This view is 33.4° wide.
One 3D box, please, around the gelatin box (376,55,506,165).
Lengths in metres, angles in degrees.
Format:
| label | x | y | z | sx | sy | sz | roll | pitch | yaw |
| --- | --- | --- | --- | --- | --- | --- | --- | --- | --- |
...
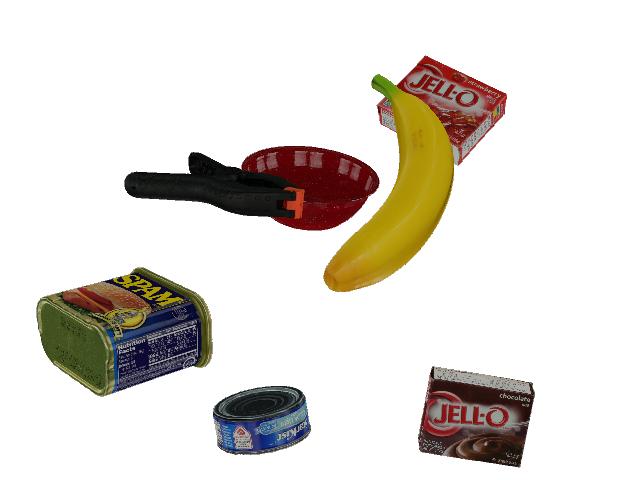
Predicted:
| label | x | y | z | sx | sy | sz | roll | pitch | yaw |
| --- | --- | --- | --- | --- | --- | --- | --- | --- | --- |
| gelatin box | 0.106 | -0.116 | 0.937 | 0.089 | 0.073 | 0.030 | 32 | -26 | 25 |

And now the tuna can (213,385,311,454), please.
| label | x | y | z | sx | sy | sz | roll | pitch | yaw |
| --- | --- | --- | --- | --- | --- | --- | --- | --- | --- |
| tuna can | -0.053 | 0.160 | 0.959 | 0.086 | 0.034 | 0.086 | -8 | 11 | 1 |

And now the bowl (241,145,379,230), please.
| label | x | y | z | sx | sy | sz | roll | pitch | yaw |
| --- | --- | --- | --- | --- | --- | --- | --- | --- | --- |
| bowl | -0.015 | -0.056 | 1.246 | 0.162 | 0.055 | 0.162 | 6 | 27 | -3 |

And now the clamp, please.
| label | x | y | z | sx | sy | sz | roll | pitch | yaw |
| --- | --- | --- | --- | --- | --- | --- | --- | --- | --- |
| clamp | -0.099 | -0.050 | 1.023 | 0.172 | 0.039 | 0.120 | 15 | 28 | 35 |

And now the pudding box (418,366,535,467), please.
| label | x | y | z | sx | sy | sz | roll | pitch | yaw |
| --- | --- | --- | --- | --- | --- | --- | --- | --- | --- |
| pudding box | 0.168 | 0.190 | 1.154 | 0.113 | 0.090 | 0.039 | 8 | 21 | 2 |

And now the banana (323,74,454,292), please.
| label | x | y | z | sx | sy | sz | roll | pitch | yaw |
| --- | --- | --- | --- | --- | --- | --- | --- | --- | --- |
| banana | 0.052 | -0.034 | 0.711 | 0.069 | 0.197 | 0.037 | 10 | -43 | 5 |

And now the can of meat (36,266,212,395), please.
| label | x | y | z | sx | sy | sz | roll | pitch | yaw |
| --- | --- | --- | --- | --- | --- | --- | --- | --- | --- |
| can of meat | -0.140 | 0.063 | 0.755 | 0.083 | 0.057 | 0.102 | -16 | 25 | -39 |
